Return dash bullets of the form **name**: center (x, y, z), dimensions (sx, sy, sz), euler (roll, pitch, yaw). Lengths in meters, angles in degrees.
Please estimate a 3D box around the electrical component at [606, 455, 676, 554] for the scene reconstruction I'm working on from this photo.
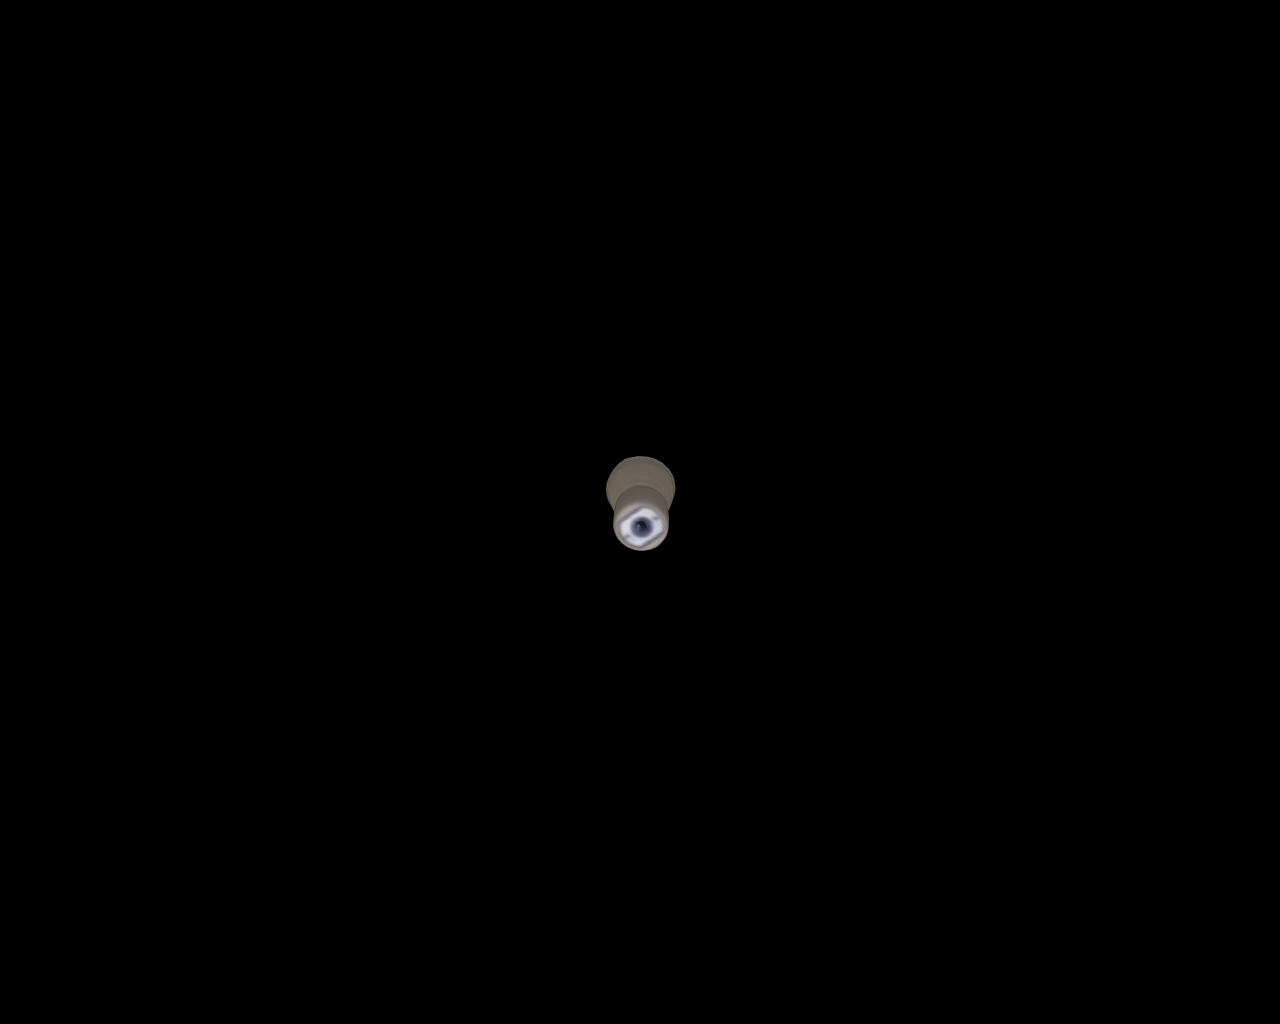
- **electrical component**: center (0.001, -0.003, 0.650), dimensions (0.044, 0.044, 0.065), euler (0, 24, 0)
